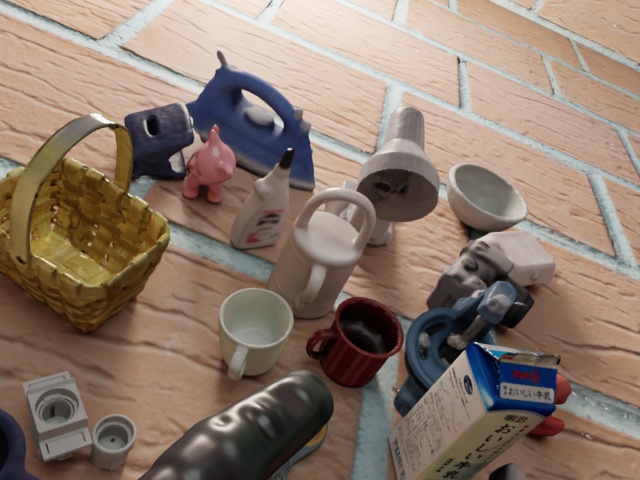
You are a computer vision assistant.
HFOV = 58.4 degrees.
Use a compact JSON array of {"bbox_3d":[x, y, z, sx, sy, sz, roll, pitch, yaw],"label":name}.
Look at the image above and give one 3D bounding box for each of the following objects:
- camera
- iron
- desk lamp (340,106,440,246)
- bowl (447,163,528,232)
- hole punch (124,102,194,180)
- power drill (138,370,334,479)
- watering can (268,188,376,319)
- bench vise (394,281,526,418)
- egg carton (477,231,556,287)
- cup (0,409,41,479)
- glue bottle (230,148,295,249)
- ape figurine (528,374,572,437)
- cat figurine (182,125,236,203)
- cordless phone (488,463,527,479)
[{"bbox_3d":[0.262,0.077,0.897,0.136,0.100,0.143,39,41,14],"label":"camera"},{"bbox_3d":[-0.095,-0.202,0.967,0.258,0.141,0.119,32,40,6],"label":"iron"},{"bbox_3d":[0.103,-0.091,0.901,0.118,0.213,0.203,18,40,-10],"label":"desk lamp"},{"bbox_3d":[0.308,-0.069,1.101,0.168,0.074,0.167,16,41,-14],"label":"bowl"},{"bbox_3d":[-0.248,-0.154,0.869,0.101,0.091,0.108,1,46,-28],"label":"hole punch"},{"bbox_3d":[-0.087,0.207,0.474,0.075,0.208,0.230,41,41,17],"label":"power drill"},{"bbox_3d":[0.005,0.002,0.760,0.101,0.194,0.172,6,44,-23],"label":"watering can"},{"bbox_3d":[0.177,0.106,0.724,0.121,0.219,0.207,24,39,-3],"label":"bench vise"},{"bbox_3d":[0.339,0.038,1.007,0.151,0.069,0.107,-4,49,-32],"label":"egg carton"},{"bbox_3d":[-0.278,0.200,0.465,0.118,0.095,0.092,24,39,-4],"label":"cup"},{"bbox_3d":[-0.069,-0.059,0.801,0.078,0.173,0.037,-12,53,-37],"label":"glue bottle"},{"bbox_3d":[0.304,0.217,0.775,0.076,0.092,0.078,18,40,-10],"label":"ape figurine"},{"bbox_3d":[-0.162,-0.121,0.860,0.067,0.117,0.127,11,42,-18],"label":"cat figurine"},{"bbox_3d":[0.227,0.289,0.580,0.094,0.185,0.147,22,40,-6],"label":"cordless phone"}]
